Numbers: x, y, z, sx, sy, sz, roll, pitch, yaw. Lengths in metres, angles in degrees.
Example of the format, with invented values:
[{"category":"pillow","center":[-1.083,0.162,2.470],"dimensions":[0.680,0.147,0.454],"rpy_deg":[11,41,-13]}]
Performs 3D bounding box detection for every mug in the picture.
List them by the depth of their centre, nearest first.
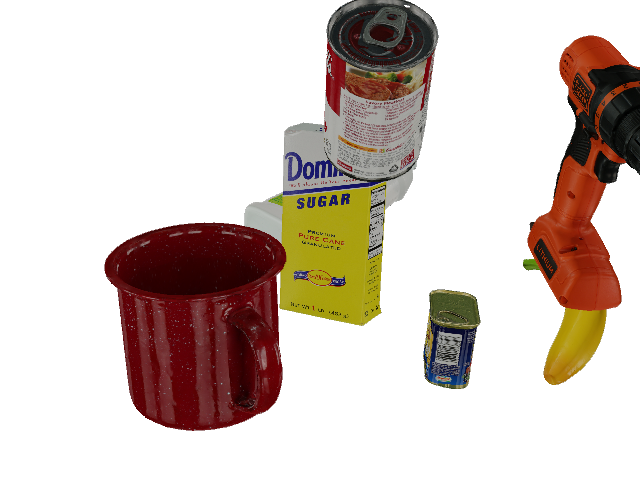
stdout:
[{"category":"mug","center":[-0.055,0.049,0.552],"dimensions":[0.093,0.081,0.117],"rpy_deg":[-18,29,-34]}]

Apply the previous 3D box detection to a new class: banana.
[{"category":"banana","center":[0.235,0.066,1.000],"dimensions":[0.070,0.037,0.197],"rpy_deg":[-26,24,18]}]

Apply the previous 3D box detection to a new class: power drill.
[{"category":"power drill","center":[0.217,-0.041,0.815],"dimensions":[0.057,0.188,0.184],"rpy_deg":[2,34,-8]}]

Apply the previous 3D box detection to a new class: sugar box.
[{"category":"sugar box","center":[0.011,-0.016,0.991],"dimensions":[0.093,0.176,0.048],"rpy_deg":[9,19,27]}]

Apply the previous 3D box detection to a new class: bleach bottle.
[{"category":"bleach bottle","center":[0.027,-0.055,1.348],"dimensions":[0.103,0.068,0.250],"rpy_deg":[26,43,34]}]

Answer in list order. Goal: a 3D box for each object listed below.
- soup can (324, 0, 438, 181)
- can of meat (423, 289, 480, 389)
[{"category":"soup can","center":[0.037,-0.095,0.685],"dimensions":[0.068,0.068,0.102],"rpy_deg":[0,-39,-2]},{"category":"can of meat","center":[0.153,0.116,1.260],"dimensions":[0.057,0.084,0.102],"rpy_deg":[7,19,2]}]
